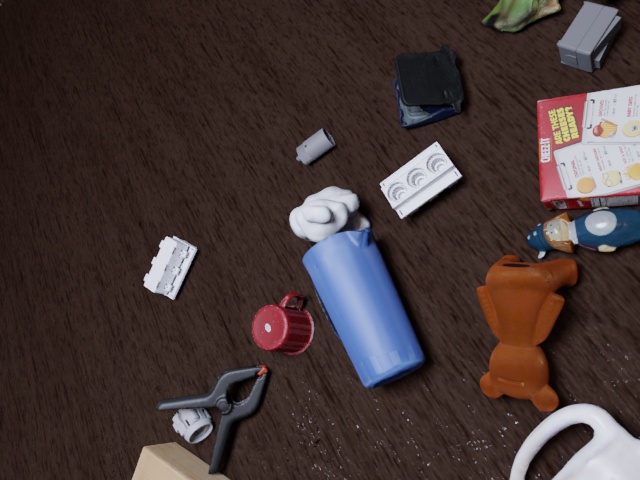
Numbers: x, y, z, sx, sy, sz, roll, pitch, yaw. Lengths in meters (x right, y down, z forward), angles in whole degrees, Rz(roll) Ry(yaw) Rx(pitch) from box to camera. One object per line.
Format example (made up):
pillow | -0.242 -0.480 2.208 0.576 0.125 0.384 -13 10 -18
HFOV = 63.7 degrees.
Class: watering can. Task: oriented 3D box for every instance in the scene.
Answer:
watering can | 0.377 0.286 0.611 0.228 0.104 0.342 49 121 33

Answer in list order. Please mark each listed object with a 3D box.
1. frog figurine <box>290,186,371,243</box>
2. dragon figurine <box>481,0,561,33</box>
frog figurine | 0.003 -0.046 0.917 0.136 0.158 0.124 -12 70 28
dragon figurine | 0.345 -0.484 0.890 0.414 0.121 0.242 24 96 46
